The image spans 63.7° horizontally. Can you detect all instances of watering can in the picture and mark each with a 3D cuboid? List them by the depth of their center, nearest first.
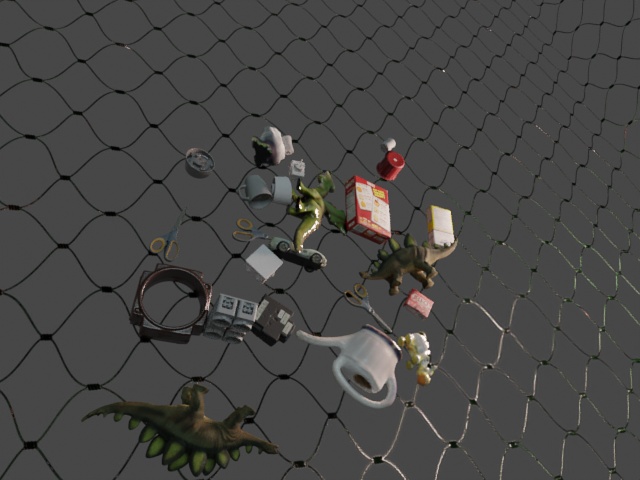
[{"bbox_3d":[0.107,0.340,1.549,0.349,0.102,0.228,43,51,5],"label":"watering can"}]

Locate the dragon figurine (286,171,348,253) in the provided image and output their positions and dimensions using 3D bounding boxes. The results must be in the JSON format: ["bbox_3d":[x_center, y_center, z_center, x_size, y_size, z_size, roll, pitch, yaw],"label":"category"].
[{"bbox_3d":[0.005,-0.090,1.781,0.241,0.120,0.420,18,47,-25],"label":"dragon figurine"}]

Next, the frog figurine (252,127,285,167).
[{"bbox_3d":[-0.168,-0.348,1.870,0.162,0.122,0.135,-48,119,-47],"label":"frog figurine"}]
